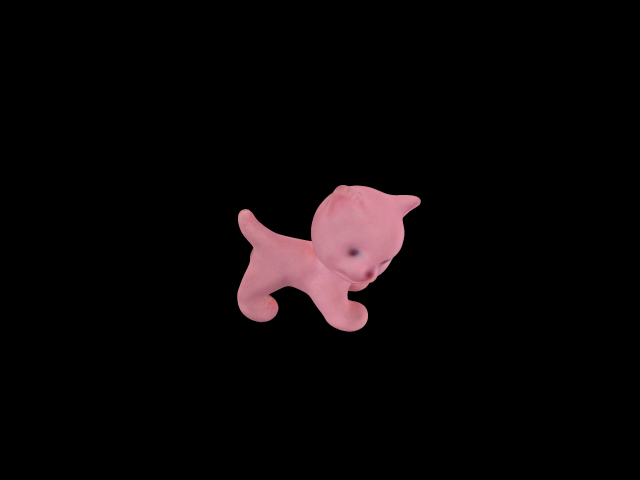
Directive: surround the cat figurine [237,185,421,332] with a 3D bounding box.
[{"bbox_3d":[0.004,0.001,0.400,0.127,0.118,0.067,4,43,4],"label":"cat figurine"}]
